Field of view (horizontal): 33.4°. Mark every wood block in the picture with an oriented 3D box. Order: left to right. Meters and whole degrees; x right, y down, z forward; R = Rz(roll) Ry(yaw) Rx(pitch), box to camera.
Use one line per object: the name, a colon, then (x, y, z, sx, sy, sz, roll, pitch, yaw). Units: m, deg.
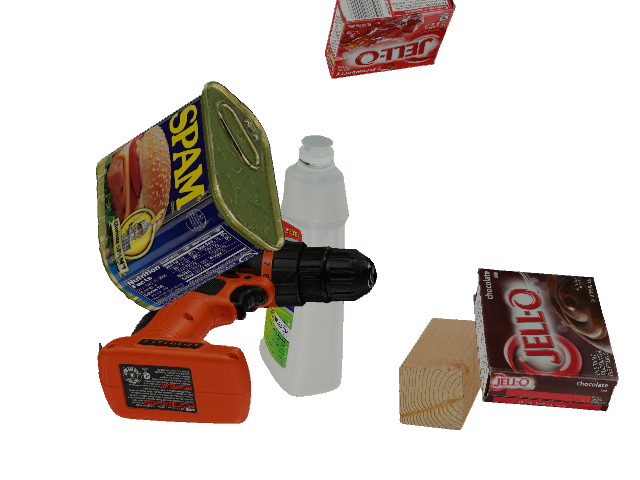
wood block: (0.184, 0.191, 1.565, 0.091, 0.090, 0.205, 3, 17, 18)

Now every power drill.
power drill: (-0.062, 0.056, 0.763, 0.184, 0.057, 0.187, -1, 25, 14)

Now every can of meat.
can of meat: (-0.073, -0.023, 0.578, 0.084, 0.102, 0.057, -29, -42, 22)

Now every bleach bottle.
bleach bottle: (-0.013, 0.019, 1.005, 0.068, 0.251, 0.103, -8, 30, -20)

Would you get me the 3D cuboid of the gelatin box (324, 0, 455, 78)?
gelatin box: (0.053, -0.161, 0.828, 0.089, 0.030, 0.073, -9, -24, -13)

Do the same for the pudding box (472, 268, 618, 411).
pudding box: (0.160, 0.071, 0.780, 0.090, 0.039, 0.113, 5, 36, -1)
